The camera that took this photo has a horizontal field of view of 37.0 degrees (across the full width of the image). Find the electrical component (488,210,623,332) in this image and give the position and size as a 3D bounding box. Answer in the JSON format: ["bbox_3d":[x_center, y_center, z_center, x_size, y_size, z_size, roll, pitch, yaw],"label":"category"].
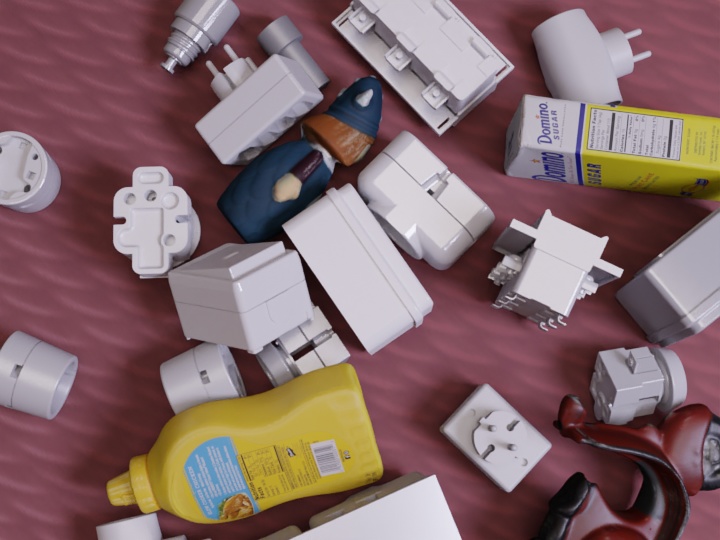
[{"bbox_3d":[0.131,0.004,0.761,0.079,0.121,0.063,25,85,4],"label":"electrical component"}]

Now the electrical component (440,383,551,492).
[{"bbox_3d":[0.098,0.119,0.767,0.066,0.076,0.047,43,84,6],"label":"electrical component"}]

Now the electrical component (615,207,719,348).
[{"bbox_3d":[0.248,-0.002,0.768,0.109,0.108,0.056,-38,81,-5],"label":"electrical component"}]

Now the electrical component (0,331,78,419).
[{"bbox_3d":[-0.239,0.078,0.787,0.047,0.055,0.055,21,82,-1],"label":"electrical component"}]

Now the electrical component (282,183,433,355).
[{"bbox_3d":[0.000,0.000,0.784,0.057,0.078,0.113,-34,83,-1],"label":"electrical component"}]

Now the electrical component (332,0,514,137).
[{"bbox_3d":[0.048,-0.174,0.816,0.079,0.063,0.121,-43,84,-5],"label":"electrical component"}]

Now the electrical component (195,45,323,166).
[{"bbox_3d":[-0.086,-0.133,0.806,0.083,0.047,0.075,-39,83,15],"label":"electrical component"}]

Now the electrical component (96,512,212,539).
[{"bbox_3d":[-0.143,0.213,0.772,0.079,0.043,0.077,-13,82,-2],"label":"electrical component"}]

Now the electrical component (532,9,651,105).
[{"bbox_3d":[0.182,-0.161,0.823,0.079,0.044,0.077,-21,82,-3],"label":"electrical component"}]

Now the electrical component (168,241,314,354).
[{"bbox_3d":[-0.091,0.014,0.769,0.062,0.096,0.061,-30,115,-40],"label":"electrical component"}]

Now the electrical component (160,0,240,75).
[{"bbox_3d":[-0.127,-0.185,0.830,0.040,0.040,0.078,34,84,5],"label":"electrical component"}]

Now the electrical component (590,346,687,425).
[{"bbox_3d":[0.203,0.082,0.784,0.055,0.066,0.048,-9,47,-8],"label":"electrical component"}]

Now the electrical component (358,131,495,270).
[{"bbox_3d":[0.045,-0.048,0.802,0.095,0.053,0.059,44,84,6],"label":"electrical component"}]

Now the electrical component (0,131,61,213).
[{"bbox_3d":[-0.257,-0.072,0.811,0.055,0.047,0.055,0,82,0],"label":"electrical component"}]

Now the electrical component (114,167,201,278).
[{"bbox_3d":[-0.150,-0.032,0.800,0.058,0.057,0.078,-2,82,0],"label":"electrical component"}]

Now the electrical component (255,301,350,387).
[{"bbox_3d":[-0.044,0.062,0.792,0.055,0.048,0.066,-33,83,-12],"label":"electrical component"}]

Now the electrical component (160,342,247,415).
[{"bbox_3d":[-0.114,0.082,0.785,0.047,0.055,0.055,-23,82,0],"label":"electrical component"}]

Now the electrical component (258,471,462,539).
[{"bbox_3d":[-0.018,0.225,0.747,0.186,0.060,0.105,-22,89,-11],"label":"electrical component"}]
